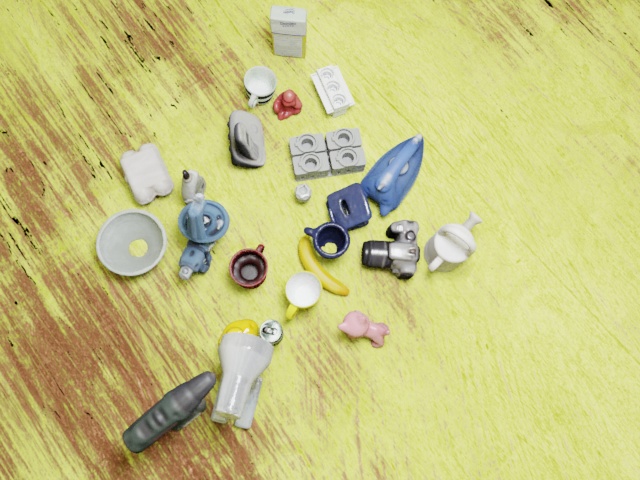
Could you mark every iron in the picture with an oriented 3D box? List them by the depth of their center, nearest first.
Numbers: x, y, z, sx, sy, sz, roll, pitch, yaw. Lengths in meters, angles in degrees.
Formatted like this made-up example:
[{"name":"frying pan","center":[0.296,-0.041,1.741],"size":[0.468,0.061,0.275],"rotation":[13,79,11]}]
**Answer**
[{"name":"iron","center":[0.203,-0.194,1.456],"size":[0.118,0.141,0.258],"rotation":[34,77,5]}]

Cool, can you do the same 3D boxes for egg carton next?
[{"name":"egg carton","center":[-0.439,-0.167,1.447],"size":[0.107,0.069,0.150],"rotation":[-26,79,-9]}]

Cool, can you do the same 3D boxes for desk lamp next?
[{"name":"desk lamp","center":[-0.177,0.315,1.269],"size":[0.118,0.213,0.203],"rotation":[12,76,0]}]

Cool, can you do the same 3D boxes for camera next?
[{"name":"camera","center":[0.175,0.019,1.422],"size":[0.137,0.101,0.143],"rotation":[4,76,-2]}]

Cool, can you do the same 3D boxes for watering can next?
[{"name":"watering can","center":[0.324,0.004,1.387],"size":[0.101,0.194,0.173],"rotation":[20,76,2]}]

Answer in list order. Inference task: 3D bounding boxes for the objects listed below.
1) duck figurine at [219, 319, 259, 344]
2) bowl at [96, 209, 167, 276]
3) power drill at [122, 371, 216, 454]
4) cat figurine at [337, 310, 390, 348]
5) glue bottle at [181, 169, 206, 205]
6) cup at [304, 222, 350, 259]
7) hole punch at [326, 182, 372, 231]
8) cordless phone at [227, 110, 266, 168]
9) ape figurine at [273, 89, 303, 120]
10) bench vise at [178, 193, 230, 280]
[{"name":"duck figurine","center":[-0.194,0.227,1.356],"size":[0.104,0.086,0.077],"rotation":[-33,80,-11]},{"name":"bowl","center":[-0.451,0.012,1.399],"size":[0.167,0.075,0.167],"rotation":[1,76,-3]},{"name":"power drill","center":[-0.312,0.368,1.250],"size":[0.230,0.208,0.075],"rotation":[-39,81,-11]},{"name":"cat figurine","center":[0.106,0.207,1.362],"size":[0.128,0.118,0.067],"rotation":[17,76,1]},{"name":"glue bottle","center":[-0.314,-0.137,1.394],"size":[0.037,0.173,0.078],"rotation":[18,76,2]},{"name":"cup","center":[0.013,0.005,1.419],"size":[0.117,0.095,0.092],"rotation":[21,76,2]},{"name":"hole punch","center":[0.072,-0.077,1.445],"size":[0.101,0.091,0.108],"rotation":[-18,78,-8]},{"name":"cordless phone","center":[-0.188,-0.270,1.429],"size":[0.094,0.185,0.147],"rotation":[-9,77,-5]},{"name":"ape figurine","center":[-0.084,-0.365,1.507],"size":[0.078,0.092,0.076],"rotation":[15,76,1]},{"name":"bench vise","center":[-0.275,-0.014,1.342],"size":[0.121,0.219,0.207],"rotation":[0,76,-3]}]
